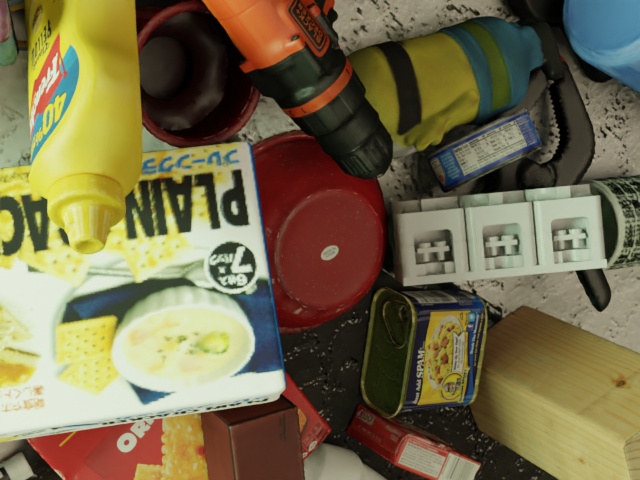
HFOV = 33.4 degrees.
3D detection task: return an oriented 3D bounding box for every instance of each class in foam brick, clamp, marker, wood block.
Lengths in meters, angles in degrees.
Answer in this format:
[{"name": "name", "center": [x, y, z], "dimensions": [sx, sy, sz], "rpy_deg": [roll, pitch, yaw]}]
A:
[{"name": "foam brick", "center": [-0.046, 0.146, 0.731], "dimensions": [0.052, 0.051, 0.078], "rpy_deg": [-12, 108, -27]}, {"name": "clamp", "center": [0.203, -0.197, 0.877], "dimensions": [0.171, 0.039, 0.120], "rpy_deg": [3, 97, -33]}, {"name": "marker", "center": [-0.254, 0.183, 0.726], "dimensions": [0.121, 0.020, 0.020], "rpy_deg": [-29, 116, -20]}, {"name": "wood block", "center": [0.213, 0.137, 0.872], "dimensions": [0.090, 0.206, 0.090], "rpy_deg": [-30, 116, -19]}, {"name": "clamp", "center": [0.185, -0.045, 0.884], "dimensions": [0.164, 0.036, 0.210], "rpy_deg": [16, 91, -6]}]

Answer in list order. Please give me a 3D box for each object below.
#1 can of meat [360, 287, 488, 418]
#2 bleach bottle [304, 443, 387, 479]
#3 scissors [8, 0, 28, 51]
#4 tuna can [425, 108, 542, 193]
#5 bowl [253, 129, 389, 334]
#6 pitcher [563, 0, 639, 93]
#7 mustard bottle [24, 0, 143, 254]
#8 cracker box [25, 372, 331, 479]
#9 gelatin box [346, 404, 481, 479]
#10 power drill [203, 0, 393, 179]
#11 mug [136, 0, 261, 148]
[{"name": "can of meat", "center": [0.087, 0.090, 0.876], "dimensions": [0.083, 0.058, 0.102], "rpy_deg": [0, 103, -32]}, {"name": "bleach bottle", "center": [0.038, 0.251, 0.889], "dimensions": [0.250, 0.068, 0.102], "rpy_deg": [44, 79, -29]}, {"name": "scissors", "center": [-0.134, -0.196, 0.695], "dimensions": [0.201, 0.016, 0.096], "rpy_deg": [-36, 118, -17]}, {"name": "tuna can", "center": [0.126, -0.068, 0.822], "dimensions": [0.086, 0.086, 0.034], "rpy_deg": [-25, 89, -22]}, {"name": "bowl", "center": [-0.005, 0.001, 0.800], "dimensions": [0.161, 0.055, 0.162], "rpy_deg": [-8, 108, -28]}, {"name": "pitcher", "center": [0.308, -0.173, 0.873], "dimensions": [0.242, 0.149, 0.145], "rpy_deg": [13, 112, -41]}, {"name": "mustard bottle", "center": [-0.134, -0.078, 0.603], "dimensions": [0.058, 0.096, 0.191], "rpy_deg": [11, 54, -32]}, {"name": "cracker box", "center": [-0.112, 0.117, 0.759], "dimensions": [0.164, 0.072, 0.213], "rpy_deg": [-43, 119, -14]}, {"name": "gelatin box", "center": [0.077, 0.171, 0.882], "dimensions": [0.089, 0.073, 0.030], "rpy_deg": [27, 87, -32]}, {"name": "power drill", "center": [0.007, -0.155, 0.707], "dimensions": [0.184, 0.057, 0.187], "rpy_deg": [51, 39, -31]}, {"name": "mug", "center": [-0.088, -0.120, 0.703], "dimensions": [0.117, 0.082, 0.093], "rpy_deg": [-50, 121, -9]}]
